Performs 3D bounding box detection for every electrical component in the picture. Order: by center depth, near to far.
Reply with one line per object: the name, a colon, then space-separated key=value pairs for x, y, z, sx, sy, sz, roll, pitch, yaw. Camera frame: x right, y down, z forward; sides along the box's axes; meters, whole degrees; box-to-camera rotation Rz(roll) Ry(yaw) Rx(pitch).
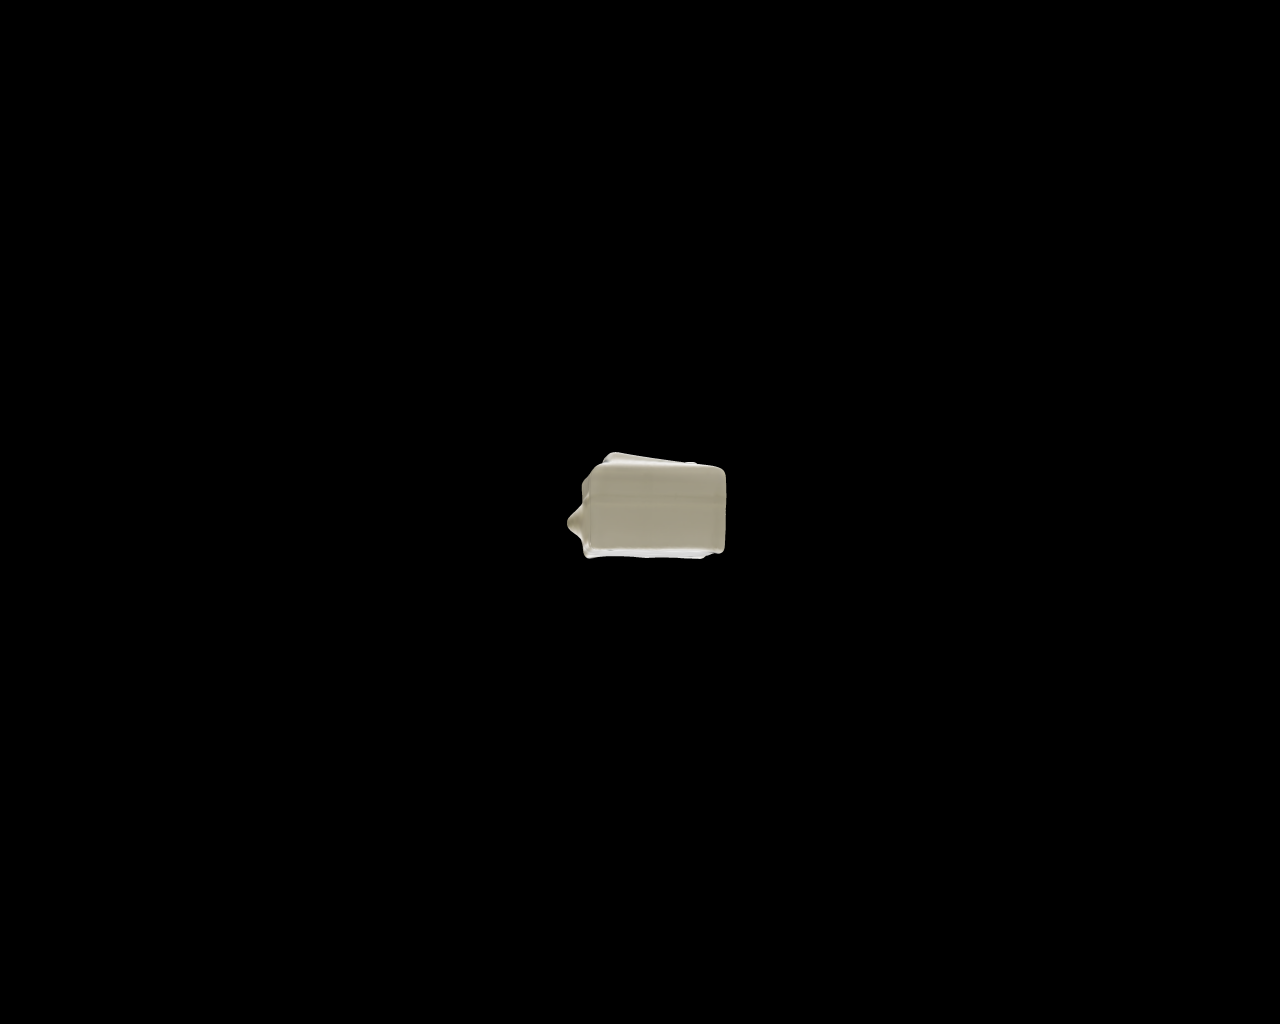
electrical component: x=0.001 y=-0.003 z=0.650 sx=0.096 sy=0.061 sz=0.061 roll=1 pitch=-7 yaw=-9
